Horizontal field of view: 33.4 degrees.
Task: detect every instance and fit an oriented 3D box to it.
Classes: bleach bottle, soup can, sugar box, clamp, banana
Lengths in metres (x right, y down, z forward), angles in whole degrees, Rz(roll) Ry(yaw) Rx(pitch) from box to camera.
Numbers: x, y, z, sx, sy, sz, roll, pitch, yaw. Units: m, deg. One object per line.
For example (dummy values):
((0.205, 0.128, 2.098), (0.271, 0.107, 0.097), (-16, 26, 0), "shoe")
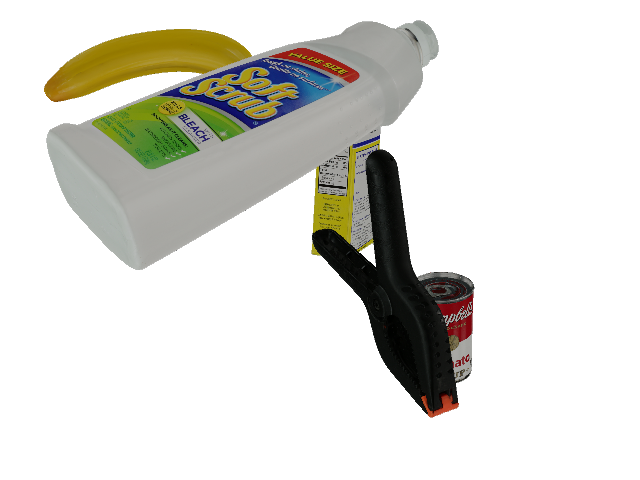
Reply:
((-0.034, -0.079, 0.664), (0.250, 0.068, 0.103), (-31, 49, -24), "bleach bottle")
((0.128, 0.093, 1.135), (0.068, 0.102, 0.068), (-2, 24, 1), "soup can")
((0.027, -0.077, 1.071), (0.048, 0.176, 0.093), (5, 12, 19), "sugar box")
((0.061, 0.040, 0.871), (0.036, 0.210, 0.165), (-16, -25, -24), "clamp")
((-0.143, -0.156, 0.943), (0.197, 0.069, 0.037), (-1, -33, -4), "banana")
